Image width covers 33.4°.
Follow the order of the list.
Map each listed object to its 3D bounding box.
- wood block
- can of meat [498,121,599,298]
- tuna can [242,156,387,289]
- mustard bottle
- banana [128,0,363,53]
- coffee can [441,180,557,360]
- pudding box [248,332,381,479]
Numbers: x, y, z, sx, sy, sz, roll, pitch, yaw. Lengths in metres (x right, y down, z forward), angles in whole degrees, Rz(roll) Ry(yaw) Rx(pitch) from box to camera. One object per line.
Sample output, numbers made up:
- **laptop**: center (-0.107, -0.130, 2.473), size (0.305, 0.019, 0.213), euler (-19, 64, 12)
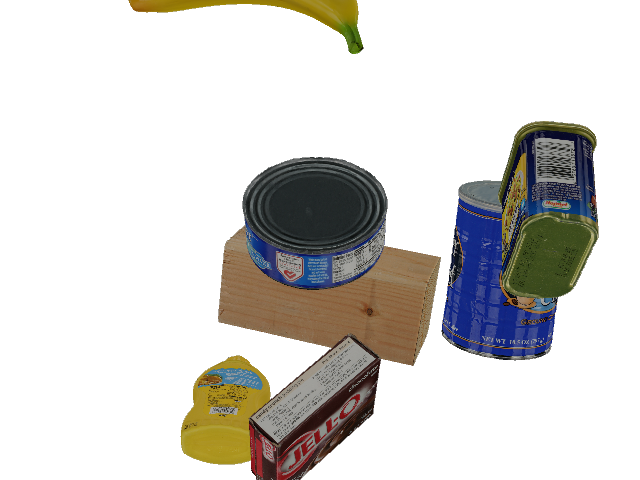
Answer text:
- **wood block**: center (0.009, 0.051, 1.093), size (0.206, 0.091, 0.090), euler (12, 22, 12)
- **can of meat**: center (0.160, -0.019, 0.753), size (0.057, 0.084, 0.102), euler (6, -36, 1)
- **tuna can**: center (-0.003, -0.011, 0.639), size (0.086, 0.034, 0.086), euler (-1, 43, 0)
- **mustard bottle**: center (-0.111, 0.198, 1.317), size (0.096, 0.058, 0.191), euler (1, 25, 2)
- **banana**: center (-0.052, -0.194, 0.833), size (0.198, 0.069, 0.037), euler (13, -40, 17)
- **coffee can**: center (0.169, 0.025, 0.976), size (0.103, 0.140, 0.103), euler (5, 16, -2)
- **pudding box**: center (-0.005, 0.137, 0.835), size (0.039, 0.090, 0.113), euler (38, 60, 23)
